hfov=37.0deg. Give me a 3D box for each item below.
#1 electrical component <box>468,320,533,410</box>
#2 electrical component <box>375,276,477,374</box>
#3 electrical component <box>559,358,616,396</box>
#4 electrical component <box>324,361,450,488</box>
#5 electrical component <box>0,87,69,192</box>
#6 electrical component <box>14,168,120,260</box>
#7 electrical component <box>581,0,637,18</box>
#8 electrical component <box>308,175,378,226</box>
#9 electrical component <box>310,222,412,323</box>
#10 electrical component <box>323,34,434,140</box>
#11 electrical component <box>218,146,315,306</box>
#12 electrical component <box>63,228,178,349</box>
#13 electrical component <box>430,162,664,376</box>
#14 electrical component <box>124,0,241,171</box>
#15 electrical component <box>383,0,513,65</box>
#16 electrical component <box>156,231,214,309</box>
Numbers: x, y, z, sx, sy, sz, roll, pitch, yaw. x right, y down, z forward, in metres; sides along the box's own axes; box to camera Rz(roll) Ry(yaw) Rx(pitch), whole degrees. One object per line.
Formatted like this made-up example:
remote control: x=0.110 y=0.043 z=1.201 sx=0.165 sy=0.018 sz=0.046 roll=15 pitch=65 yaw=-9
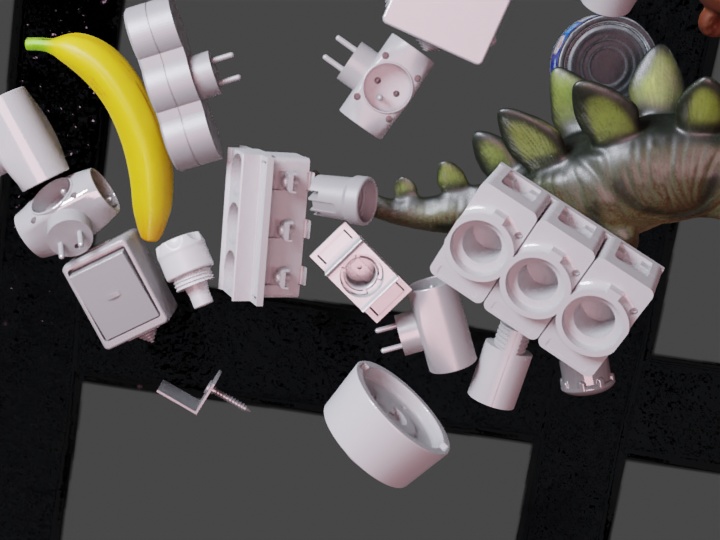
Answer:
electrical component: x=0.127 y=0.077 z=0.940 sx=0.043 sy=0.043 sz=0.081 roll=17 pitch=101 yaw=-4
electrical component: x=0.054 y=0.051 z=0.934 sx=0.079 sy=0.043 sz=0.077 roll=-16 pitch=102 yaw=3
electrical component: x=0.196 y=0.077 z=0.942 sx=0.048 sy=0.048 sz=0.062 roll=-11 pitch=95 yaw=2
electrical component: x=0.017 y=0.137 z=0.922 sx=0.108 sy=0.108 sz=0.060 roll=41 pitch=105 yaw=-8
electrical component: x=-0.297 y=-0.101 z=0.897 sx=0.079 sy=0.043 sz=0.077 roll=-25 pitch=101 yaw=5
electrical component: x=-0.243 y=-0.038 z=0.895 sx=0.077 sy=0.079 sz=0.044 roll=-31 pitch=130 yaw=6
electrical component: x=0.221 y=-0.253 z=0.864 sx=0.079 sy=0.077 sz=0.043 roll=-30 pitch=61 yaw=-31
electrical component: x=-0.014 y=-0.059 z=0.881 sx=0.046 sy=0.040 sz=0.040 roll=9 pitch=103 yaw=25
electrical component: x=0.000 y=0.000 z=0.912 sx=0.042 sy=0.064 sz=0.081 roll=-44 pitch=100 yaw=4
electrical component: x=0.008 y=-0.162 z=0.888 sx=0.079 sy=0.044 sz=0.077 roll=34 pitch=99 yaw=-6
electrical component: x=-0.079 y=-0.038 z=0.902 sx=0.063 sy=0.079 sz=0.121 roll=0 pitch=103 yaw=-23
electrical component: x=-0.201 y=0.022 z=0.915 sx=0.062 sy=0.061 sz=0.096 roll=-25 pitch=101 yaw=4
electrical component: x=0.141 y=0.001 z=0.825 sx=0.150 sy=0.062 sz=0.089 roll=34 pitch=121 yaw=7
electrical component: x=-0.136 y=-0.157 z=0.883 sx=0.074 sy=0.052 sz=0.138 roll=-17 pitch=102 yaw=2
electrical component: x=0.074 y=-0.224 z=0.873 sx=0.100 sy=0.048 sz=0.099 roll=23 pitch=100 yaw=-5
electrical component: x=-0.145 y=0.002 z=0.917 sx=0.043 sy=0.043 sz=0.062 roll=-23 pitch=88 yaw=4
